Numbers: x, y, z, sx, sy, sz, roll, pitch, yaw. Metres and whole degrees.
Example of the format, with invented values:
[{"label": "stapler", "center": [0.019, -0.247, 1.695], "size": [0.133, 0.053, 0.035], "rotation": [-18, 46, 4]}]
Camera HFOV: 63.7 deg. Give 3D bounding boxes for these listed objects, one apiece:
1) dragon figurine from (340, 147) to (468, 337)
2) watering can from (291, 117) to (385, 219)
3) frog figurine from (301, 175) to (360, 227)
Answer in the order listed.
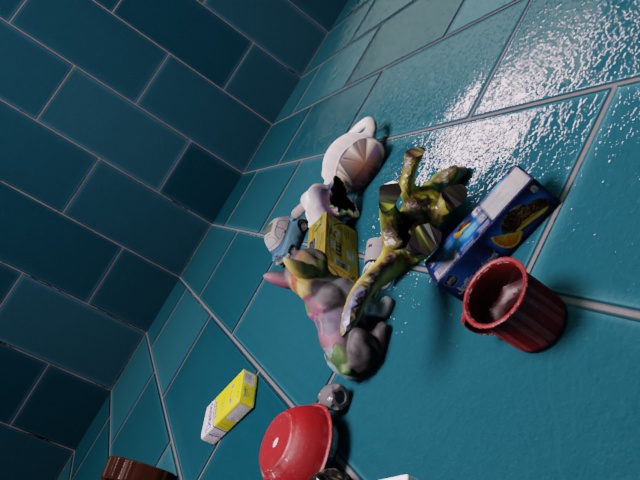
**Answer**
[{"label": "dragon figurine", "center": [0.139, 0.008, 0.848], "size": [0.416, 0.123, 0.238], "rotation": [-54, -19, -20]}, {"label": "watering can", "center": [0.051, -0.176, 1.360], "size": [0.347, 0.103, 0.227], "rotation": [-55, 21, 4]}, {"label": "frog figurine", "center": [0.004, -0.064, 1.266], "size": [0.157, 0.137, 0.125], "rotation": [-35, 12, 44]}]
